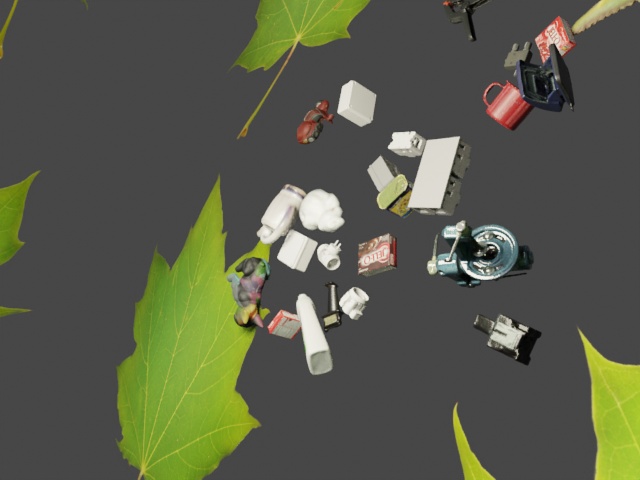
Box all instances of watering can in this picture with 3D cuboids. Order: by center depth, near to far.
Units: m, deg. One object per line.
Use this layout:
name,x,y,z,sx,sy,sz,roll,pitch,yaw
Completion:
watering can,-0.141,-0.085,1.783,0.226,0.103,0.348,-57,15,-7

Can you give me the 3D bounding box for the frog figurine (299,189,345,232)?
frog figurine,0.005,-0.080,1.593,0.137,0.121,0.162,-35,29,9

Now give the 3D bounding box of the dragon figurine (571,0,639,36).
dragon figurine,0.693,-0.512,0.984,0.401,0.122,0.248,-57,38,41
